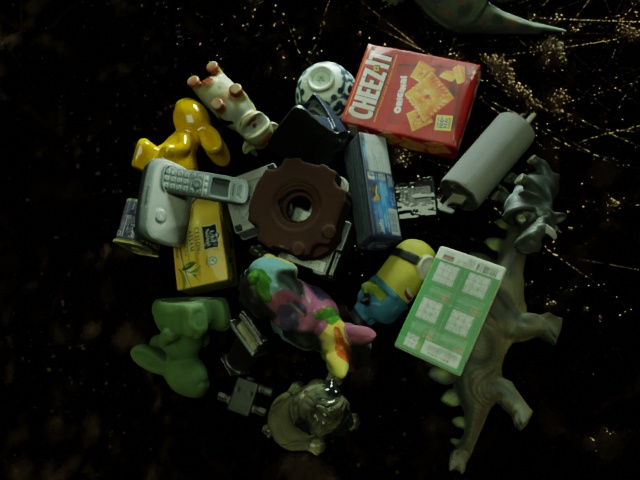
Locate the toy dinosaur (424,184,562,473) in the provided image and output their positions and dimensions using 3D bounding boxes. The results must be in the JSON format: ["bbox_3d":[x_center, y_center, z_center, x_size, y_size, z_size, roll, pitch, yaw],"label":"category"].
[{"bbox_3d":[0.271,0.124,0.846,0.199,0.105,0.471,19,70,19],"label":"toy dinosaur"}]

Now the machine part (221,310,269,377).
[{"bbox_3d":[-0.127,0.179,0.902,0.084,0.138,0.039,44,44,18],"label":"machine part"}]

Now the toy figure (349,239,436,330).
[{"bbox_3d":[0.122,0.076,0.898,0.180,0.082,0.089,-43,73,1],"label":"toy figure"}]

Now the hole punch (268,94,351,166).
[{"bbox_3d":[-0.015,-0.188,0.976,0.116,0.092,0.142,40,124,-9],"label":"hole punch"}]

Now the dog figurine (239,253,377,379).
[{"bbox_3d":[-0.014,0.124,0.844,0.108,0.191,0.219,-50,37,-11],"label":"dog figurine"}]

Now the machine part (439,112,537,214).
[{"bbox_3d":[0.283,-0.132,0.907,0.079,0.079,0.243,38,77,17],"label":"machine part"}]

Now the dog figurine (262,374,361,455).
[{"bbox_3d":[-0.029,0.271,0.821,0.172,0.190,0.121,-36,72,2],"label":"dog figurine"}]

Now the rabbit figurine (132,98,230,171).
[{"bbox_3d":[-0.254,-0.185,1.016,0.162,0.121,0.173,15,79,9],"label":"rabbit figurine"}]

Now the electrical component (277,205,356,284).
[{"bbox_3d":[-0.002,-0.003,0.954,0.115,0.058,0.134,20,81,13],"label":"electrical component"}]

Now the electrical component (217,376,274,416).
[{"bbox_3d":[-0.130,0.267,0.929,0.094,0.021,0.063,14,79,15],"label":"electrical component"}]

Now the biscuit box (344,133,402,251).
[{"bbox_3d":[0.090,-0.083,0.934,0.059,0.063,0.202,5,67,-25],"label":"biscuit box"}]

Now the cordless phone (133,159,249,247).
[{"bbox_3d":[-0.220,-0.055,0.934,0.184,0.088,0.146,7,75,-12],"label":"cordless phone"}]

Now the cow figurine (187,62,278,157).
[{"bbox_3d":[-0.157,-0.240,1.022,0.085,0.127,0.195,-44,58,-3],"label":"cow figurine"}]

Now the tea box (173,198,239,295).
[{"bbox_3d":[-0.214,0.008,0.986,0.098,0.068,0.169,-14,73,7],"label":"tea box"}]

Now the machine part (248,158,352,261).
[{"bbox_3d":[-0.035,-0.053,0.911,0.179,0.056,0.179,-3,77,13],"label":"machine part"}]

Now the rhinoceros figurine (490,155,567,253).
[{"bbox_3d":[0.337,-0.054,0.859,0.112,0.073,0.190,42,45,-7],"label":"rhinoceros figurine"}]

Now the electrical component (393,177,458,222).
[{"bbox_3d":[0.186,-0.068,0.939,0.119,0.047,0.075,-2,76,12],"label":"electrical component"}]

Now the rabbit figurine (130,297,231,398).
[{"bbox_3d":[-0.243,0.188,0.926,0.159,0.121,0.170,-2,91,14],"label":"rabbit figurine"}]

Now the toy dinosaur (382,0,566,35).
[{"bbox_3d":[0.241,-0.460,0.996,0.192,0.131,0.405,-45,76,10],"label":"toy dinosaur"}]

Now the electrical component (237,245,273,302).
[{"bbox_3d":[-0.117,0.055,0.944,0.045,0.102,0.078,37,52,11],"label":"electrical component"}]
